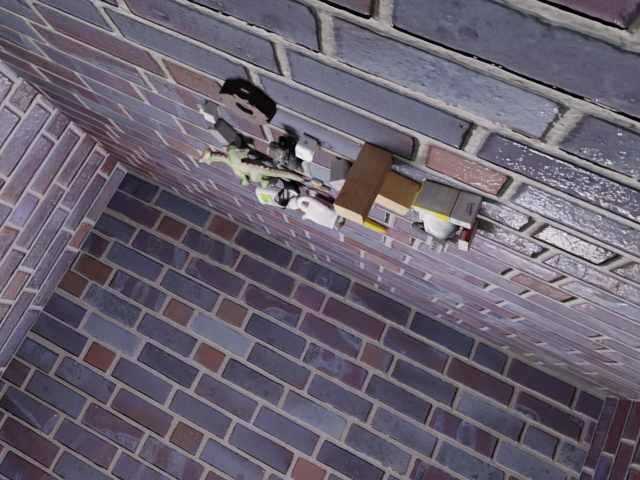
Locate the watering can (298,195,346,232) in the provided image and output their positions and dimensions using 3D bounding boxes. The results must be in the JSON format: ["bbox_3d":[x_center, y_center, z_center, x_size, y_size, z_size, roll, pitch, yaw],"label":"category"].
[{"bbox_3d":[0.007,-0.115,2.285,0.225,0.105,0.343,25,168,5],"label":"watering can"}]

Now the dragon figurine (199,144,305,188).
[{"bbox_3d":[-0.281,-0.304,2.030,0.410,0.123,0.240,6,167,17],"label":"dragon figurine"}]

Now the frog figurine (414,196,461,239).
[{"bbox_3d":[0.357,-0.084,1.569,0.160,0.125,0.134,35,136,4],"label":"frog figurine"}]
